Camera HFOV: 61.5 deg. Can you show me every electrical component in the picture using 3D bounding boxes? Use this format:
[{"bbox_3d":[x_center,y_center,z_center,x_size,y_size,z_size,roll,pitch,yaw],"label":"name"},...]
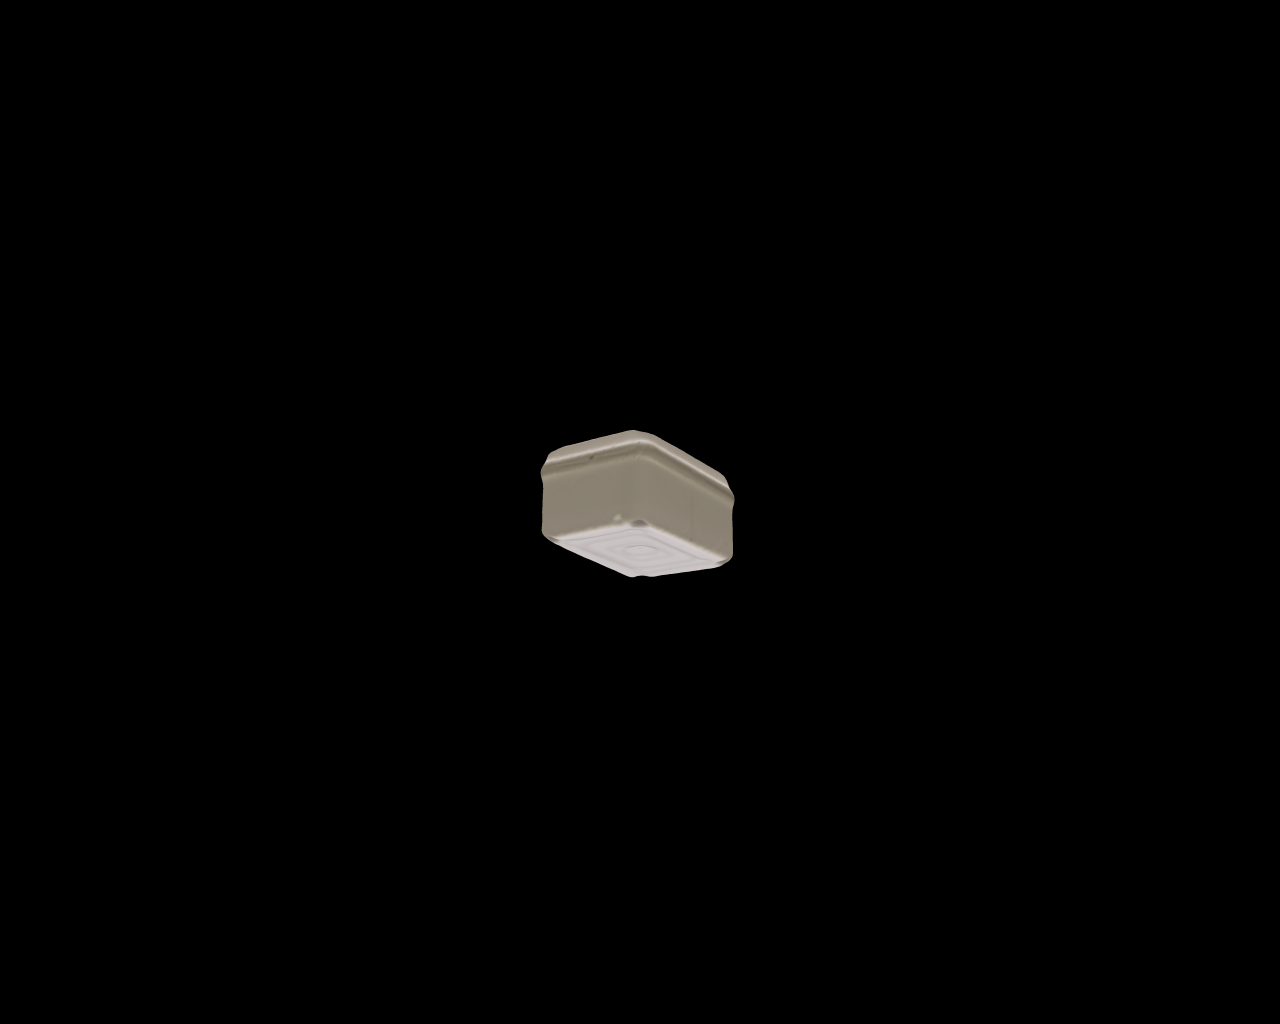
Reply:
[{"bbox_3d":[0.001,-0.003,0.650,0.078,0.057,0.113,-11,-21,30],"label":"electrical component"}]
